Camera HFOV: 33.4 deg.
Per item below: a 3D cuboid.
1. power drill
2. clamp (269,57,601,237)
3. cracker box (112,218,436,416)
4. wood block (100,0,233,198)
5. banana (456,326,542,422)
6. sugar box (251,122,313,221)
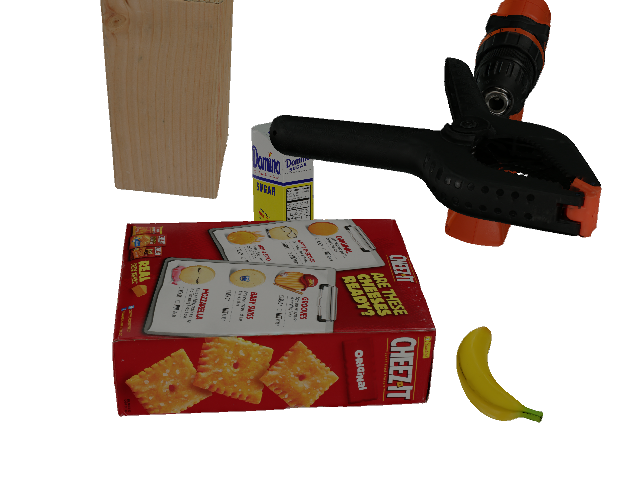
[{"bbox_3d":[0.146,-0.091,0.876,0.057,0.188,0.184,15,36,11],"label":"power drill"},{"bbox_3d":[0.078,-0.054,0.653,0.164,0.036,0.210,-20,36,-24],"label":"clamp"},{"bbox_3d":[-0.038,0.052,0.777,0.213,0.072,0.164,-1,29,-6],"label":"cracker box"},{"bbox_3d":[-0.121,-0.139,0.866,0.091,0.090,0.206,6,-41,-1],"label":"wood block"},{"bbox_3d":[0.194,0.158,1.254,0.069,0.037,0.198,10,25,-16],"label":"banana"},{"bbox_3d":[-0.044,-0.040,1.231,0.048,0.176,0.093,-14,27,-22],"label":"sugar box"}]
